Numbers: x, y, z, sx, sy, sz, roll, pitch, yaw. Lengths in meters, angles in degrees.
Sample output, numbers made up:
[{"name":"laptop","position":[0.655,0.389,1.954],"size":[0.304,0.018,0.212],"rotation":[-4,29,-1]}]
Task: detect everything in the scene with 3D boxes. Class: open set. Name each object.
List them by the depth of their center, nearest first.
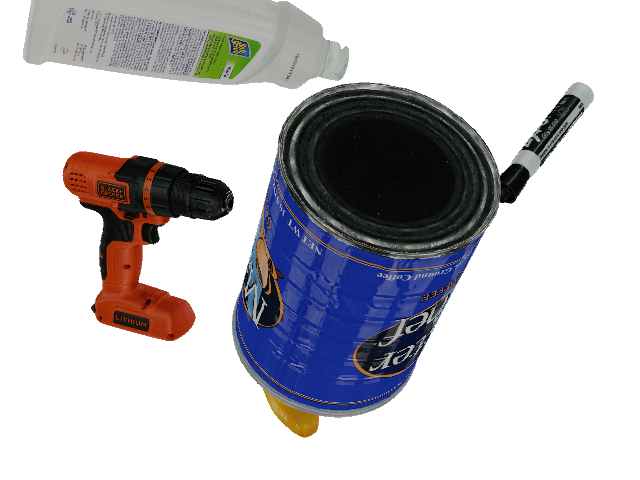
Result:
[{"name":"coffee can","position":[0.017,0.008,0.524],"size":[0.102,0.103,0.140],"rotation":[0,-37,-15]},{"name":"marker","position":[0.153,-0.067,0.736],"size":[0.020,0.020,0.121],"rotation":[0,41,50]},{"name":"banana","position":[-0.008,0.081,0.790],"size":[0.070,0.037,0.197],"rotation":[7,23,16]},{"name":"bleach bottle","position":[-0.102,-0.163,0.850],"size":[0.250,0.068,0.103],"rotation":[10,-30,-16]},{"name":"power drill","position":[-0.169,0.006,1.078],"size":[0.185,0.188,0.057],"rotation":[13,29,22]}]
